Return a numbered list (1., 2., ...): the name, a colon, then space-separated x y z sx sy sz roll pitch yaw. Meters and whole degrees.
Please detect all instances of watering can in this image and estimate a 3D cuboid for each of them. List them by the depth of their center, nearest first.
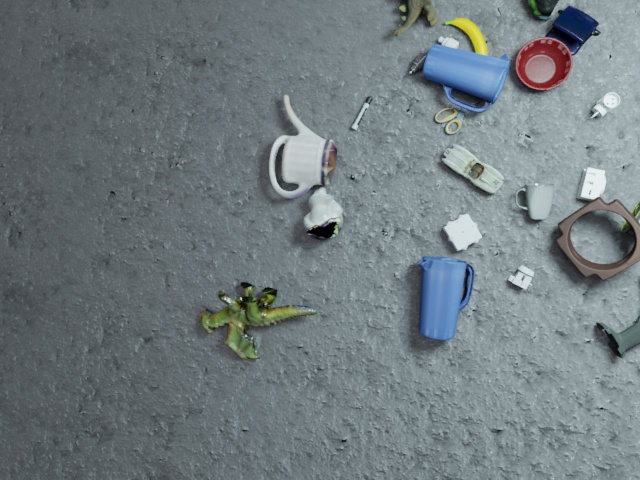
1. watering can: -0.052 -0.303 1.683 0.224 0.103 0.349 6 86 11

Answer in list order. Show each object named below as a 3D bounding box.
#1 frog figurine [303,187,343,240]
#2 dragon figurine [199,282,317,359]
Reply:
1. frog figurine: 0.005 -0.084 1.676 0.136 0.121 0.163 -33 46 18
2. dragon figurine: -0.223 0.283 1.709 0.411 0.123 0.239 14 108 15
